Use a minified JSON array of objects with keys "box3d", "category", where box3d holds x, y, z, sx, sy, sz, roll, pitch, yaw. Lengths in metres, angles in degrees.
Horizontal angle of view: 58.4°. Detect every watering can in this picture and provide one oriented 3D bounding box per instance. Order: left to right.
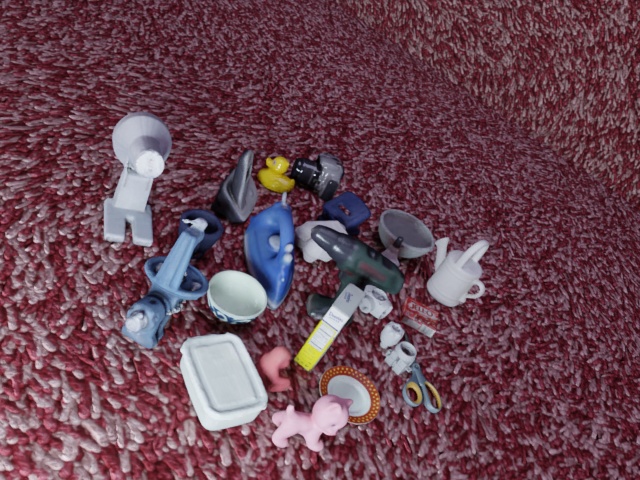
[{"box3d":[0.358,0.067,1.468,0.172,0.194,0.101,36,35,10],"category":"watering can"}]

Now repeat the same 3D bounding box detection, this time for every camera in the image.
[{"box3d":[-0.007,-0.201,1.630,0.137,0.100,0.143,18,36,-15],"category":"camera"}]

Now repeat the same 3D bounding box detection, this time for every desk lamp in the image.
[{"box3d":[-0.374,-0.133,1.188,0.118,0.213,0.203,8,40,-28],"category":"desk lamp"}]

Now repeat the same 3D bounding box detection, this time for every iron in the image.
[{"box3d":[-0.089,0.015,1.266,0.119,0.141,0.258,12,38,-23],"category":"iron"}]

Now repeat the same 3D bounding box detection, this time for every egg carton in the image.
[{"box3d":[0.013,0.005,1.412,0.151,0.069,0.107,-4,46,-38],"category":"egg carton"}]

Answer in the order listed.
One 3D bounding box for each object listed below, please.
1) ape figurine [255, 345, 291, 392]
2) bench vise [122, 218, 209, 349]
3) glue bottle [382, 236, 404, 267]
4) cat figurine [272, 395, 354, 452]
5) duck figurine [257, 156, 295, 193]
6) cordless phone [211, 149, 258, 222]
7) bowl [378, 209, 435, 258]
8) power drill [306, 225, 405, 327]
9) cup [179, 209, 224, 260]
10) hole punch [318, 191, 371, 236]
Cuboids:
[{"box3d":[-0.081,0.229,1.045,0.076,0.092,0.077,13,38,-21],"category":"ape figurine"},{"box3d":[-0.253,0.077,1.004,0.122,0.219,0.207,19,36,-13],"category":"bench vise"},{"box3d":[0.153,0.058,1.354,0.037,0.173,0.078,-18,56,-46],"category":"glue bottle"},{"box3d":[-0.007,0.303,0.983,0.128,0.117,0.067,13,38,-22],"category":"cat figurine"},{"box3d":[-0.110,-0.183,1.548,0.104,0.086,0.077,29,35,0],"category":"duck figurine"},{"box3d":[-0.179,-0.148,1.368,0.094,0.185,0.147,24,35,-7],"category":"cordless phone"},{"box3d":[0.224,-0.004,1.568,0.168,0.074,0.167,19,36,-14],"category":"bowl"},{"box3d":[0.052,0.084,1.220,0.230,0.208,0.075,20,36,-12],"category":"power drill"},{"box3d":[-0.260,0.004,1.199,0.092,0.095,0.117,19,36,-14],"category":"cup"},{"box3d":[0.066,-0.066,1.520,0.101,0.091,0.108,-16,54,-45],"category":"hole punch"}]
